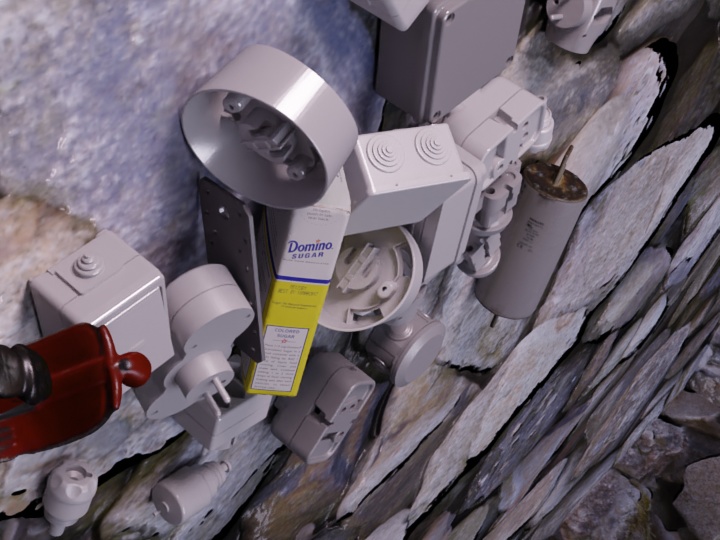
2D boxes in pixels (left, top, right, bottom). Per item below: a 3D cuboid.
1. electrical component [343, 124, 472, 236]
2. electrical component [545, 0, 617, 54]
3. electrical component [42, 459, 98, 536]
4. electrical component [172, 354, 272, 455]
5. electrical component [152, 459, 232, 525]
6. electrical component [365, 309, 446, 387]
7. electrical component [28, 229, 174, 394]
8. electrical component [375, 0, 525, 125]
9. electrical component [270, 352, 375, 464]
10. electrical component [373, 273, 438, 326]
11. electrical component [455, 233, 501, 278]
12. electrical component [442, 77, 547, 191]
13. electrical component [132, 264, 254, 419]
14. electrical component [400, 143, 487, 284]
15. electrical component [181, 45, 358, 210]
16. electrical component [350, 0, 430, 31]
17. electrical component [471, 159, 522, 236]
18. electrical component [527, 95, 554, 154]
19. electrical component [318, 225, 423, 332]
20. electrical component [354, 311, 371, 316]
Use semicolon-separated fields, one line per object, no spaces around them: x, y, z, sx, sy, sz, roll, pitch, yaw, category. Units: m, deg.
0.020;-0.067;0.803;0.100;0.048;0.100;-12;166;-28;electrical component
0.193;-0.236;0.963;0.079;0.043;0.077;-21;141;-50;electrical component
-0.213;0.168;0.776;0.035;0.035;0.061;-20;142;-52;electrical component
-0.115;0.120;0.877;0.066;0.047;0.076;-28;146;-45;electrical component
-0.142;0.187;0.925;0.078;0.040;0.040;-29;147;-44;electrical component
0.048;0.077;1.115;0.080;0.051;0.080;-41;154;-26;electrical component
-0.155;0.027;0.657;0.062;0.061;0.096;-39;153;-31;electrical component
0.068;-0.180;0.791;0.109;0.056;0.108;-39;153;-29;electrical component
-0.038;0.126;1.012;0.095;0.059;0.054;-59;156;11;electrical component
0.047;0.003;1.022;0.079;0.043;0.077;-40;153;-29;electrical component
0.120;-0.023;1.121;0.066;0.048;0.055;-47;148;-14;electrical component
0.111;-0.123;0.948;0.095;0.059;0.053;-42;154;-25;electrical component
-0.110;0.065;0.731;0.052;0.073;0.138;-17;154;-39;electrical component
0.054;-0.056;0.911;0.057;0.078;0.113;-33;149;-34;electrical component
-0.053;-0.085;0.652;0.064;0.099;0.099;-53;157;-18;electrical component
0.028;-0.207;0.672;0.096;0.062;0.061;-53;156;-2;electrical component
0.122;-0.070;1.044;0.078;0.058;0.057;-39;150;-31;electrical component
0.176;-0.147;1.067;0.035;0.035;0.061;-40;151;-28;electrical component
0.000;0.000;0.865;0.099;0.099;0.064;-57;163;8;electrical component
0.003;0.009;0.947;0.043;0.043;0.081;-47;156;-15;electrical component
